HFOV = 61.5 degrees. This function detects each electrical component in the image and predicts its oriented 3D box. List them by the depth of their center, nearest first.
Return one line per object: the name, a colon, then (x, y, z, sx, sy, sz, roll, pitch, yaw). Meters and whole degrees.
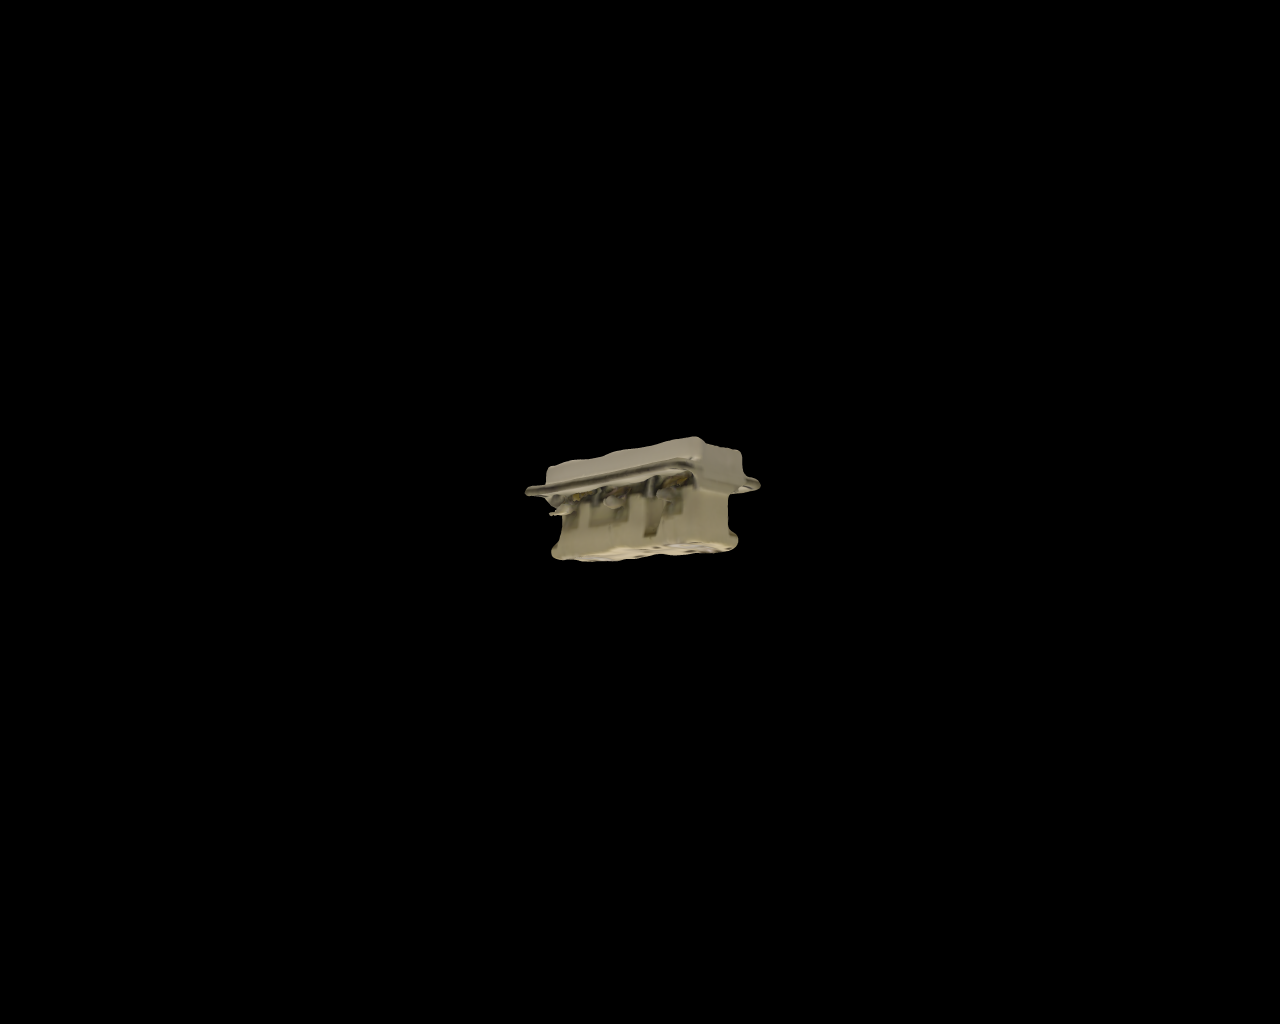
electrical component: (0.001, -0.003, 0.650, 0.121, 0.063, 0.079, -8, -13, 39)
